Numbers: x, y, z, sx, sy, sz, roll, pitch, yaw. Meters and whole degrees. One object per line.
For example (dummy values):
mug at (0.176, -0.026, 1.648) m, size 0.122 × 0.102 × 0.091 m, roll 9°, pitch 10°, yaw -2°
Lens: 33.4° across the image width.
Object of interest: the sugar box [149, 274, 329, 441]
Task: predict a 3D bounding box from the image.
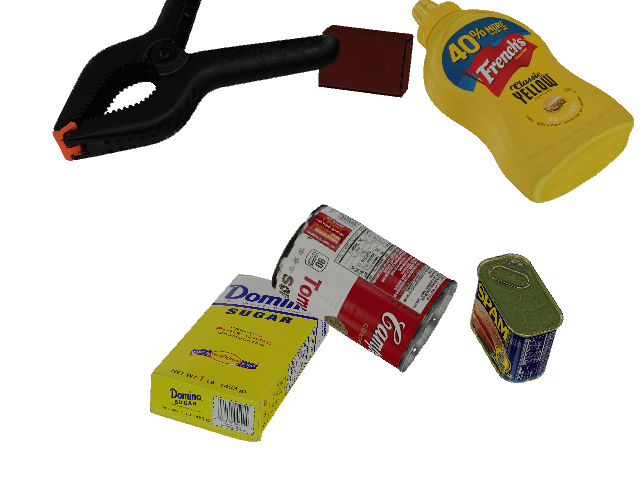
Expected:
sugar box at (-0.061, 0.091, 0.884) m, size 0.093 × 0.048 × 0.176 m, roll 14°, pitch 31°, yaw 13°

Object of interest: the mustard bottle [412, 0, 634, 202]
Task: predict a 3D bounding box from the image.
mustard bottle at (0.134, -0.118, 0.797) m, size 0.096 × 0.192 × 0.058 m, roll -32°, pitch -28°, yaw -17°

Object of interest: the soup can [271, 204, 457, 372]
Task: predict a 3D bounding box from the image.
soup can at (0.028, 0.029, 0.691) m, size 0.102 × 0.068 × 0.068 m, roll 32°, pitch 7°, yaw 12°

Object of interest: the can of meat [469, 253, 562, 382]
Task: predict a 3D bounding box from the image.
can of meat at (0.191, 0.079, 1.060) m, size 0.057 × 0.102 × 0.084 m, roll -13°, pitch -42°, yaw -14°

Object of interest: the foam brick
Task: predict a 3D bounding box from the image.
foam brick at (0.041, -0.162, 0.963) m, size 0.078 × 0.051 × 0.053 m, roll 9°, pitch 19°, yaw 10°

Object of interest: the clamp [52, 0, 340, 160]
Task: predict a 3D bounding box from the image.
clamp at (-0.100, -0.125, 0.783) m, size 0.165 × 0.209 × 0.036 m, roll 34°, pitch -22°, yaw 26°
